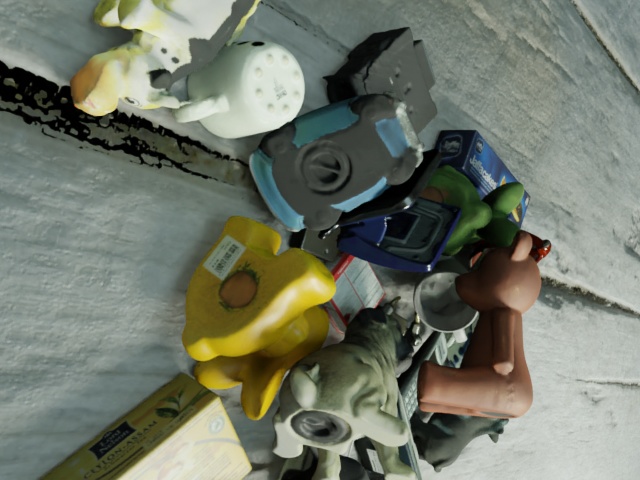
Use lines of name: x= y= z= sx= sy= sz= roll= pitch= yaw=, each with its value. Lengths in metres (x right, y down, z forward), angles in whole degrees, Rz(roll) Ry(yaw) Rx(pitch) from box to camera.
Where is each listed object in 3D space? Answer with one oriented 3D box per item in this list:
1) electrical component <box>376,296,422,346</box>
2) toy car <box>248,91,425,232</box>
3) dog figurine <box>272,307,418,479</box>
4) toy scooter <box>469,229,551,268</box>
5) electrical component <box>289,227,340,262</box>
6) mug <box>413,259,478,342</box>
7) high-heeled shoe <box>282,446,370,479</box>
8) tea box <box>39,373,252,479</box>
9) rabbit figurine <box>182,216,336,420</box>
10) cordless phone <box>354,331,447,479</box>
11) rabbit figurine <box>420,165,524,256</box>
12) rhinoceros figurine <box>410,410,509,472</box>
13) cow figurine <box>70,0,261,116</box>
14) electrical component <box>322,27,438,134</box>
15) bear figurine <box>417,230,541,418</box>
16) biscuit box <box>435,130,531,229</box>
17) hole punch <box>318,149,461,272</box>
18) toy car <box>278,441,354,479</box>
electrical component: x=0.087 y=0.114 z=0.684 sx=0.102 sy=0.045 sz=0.078 roll=42 pitch=68 yaw=-40
toy car: x=0.016 y=-0.088 z=0.535 sx=0.162 sy=0.103 sz=0.109 roll=-27 pitch=111 yaw=13
dog figurine: x=0.028 y=0.118 z=0.521 sx=0.191 sy=0.121 sz=0.172 roll=-80 pitch=161 yaw=-47
toy scooter: x=0.277 y=0.033 z=0.787 sx=0.075 sy=0.135 sz=0.183 roll=-44 pitch=126 yaw=-30
electrical component: x=-0.001 y=-0.002 z=0.595 sx=0.063 sy=0.021 sz=0.094 roll=25 pitch=78 yaw=-44
mug: x=0.173 y=0.074 z=0.714 sx=0.109 sy=0.081 sz=0.107 roll=62 pitch=19 yaw=-9
high-heeled shoe: x=-0.049 y=0.290 z=0.508 sx=0.249 sy=0.086 sz=0.145 roll=-37 pitch=110 yaw=-31
tea box: x=-0.153 y=0.209 z=0.460 sx=0.169 sy=0.068 sz=0.098 roll=-34 pitch=120 yaw=-35
rabbit figurine: x=-0.044 y=0.085 z=0.514 sx=0.162 sy=0.122 sz=0.173 roll=-63 pitch=151 yaw=-11
cordless phone: x=0.126 y=0.217 z=0.721 sx=0.184 sy=0.089 sz=0.146 roll=-40 pitch=123 yaw=-40
rabbit figurine: x=0.178 y=-0.039 z=0.688 sx=0.170 sy=0.159 sz=0.121 roll=7 pitch=83 yaw=-59
rhinoceros figurine: x=0.214 y=0.256 z=0.788 sx=0.190 sy=0.112 sz=0.073 roll=-27 pitch=114 yaw=-28
cow figurine: x=-0.117 y=-0.158 z=0.416 sx=0.098 sy=0.068 sz=0.167 roll=30 pitch=94 yaw=-49
electrical component: x=0.078 y=-0.171 z=0.614 sx=0.134 sy=0.058 sz=0.114 roll=-48 pitch=129 yaw=-26
bear figurine: x=0.177 y=0.091 z=0.595 sx=0.120 sy=0.132 sz=0.196 roll=65 pitch=30 yaw=-67
biscuit box: x=0.235 y=-0.083 z=0.777 sx=0.202 sy=0.059 sz=0.063 roll=32 pitch=76 yaw=-42
hole punch: x=0.081 y=-0.026 z=0.577 sx=0.092 sy=0.116 sz=0.142 roll=57 pitch=48 yaw=-25
toy car: x=0.006 y=0.232 z=0.625 sx=0.073 sy=0.056 sz=0.201 roll=23 pitch=80 yaw=-36
